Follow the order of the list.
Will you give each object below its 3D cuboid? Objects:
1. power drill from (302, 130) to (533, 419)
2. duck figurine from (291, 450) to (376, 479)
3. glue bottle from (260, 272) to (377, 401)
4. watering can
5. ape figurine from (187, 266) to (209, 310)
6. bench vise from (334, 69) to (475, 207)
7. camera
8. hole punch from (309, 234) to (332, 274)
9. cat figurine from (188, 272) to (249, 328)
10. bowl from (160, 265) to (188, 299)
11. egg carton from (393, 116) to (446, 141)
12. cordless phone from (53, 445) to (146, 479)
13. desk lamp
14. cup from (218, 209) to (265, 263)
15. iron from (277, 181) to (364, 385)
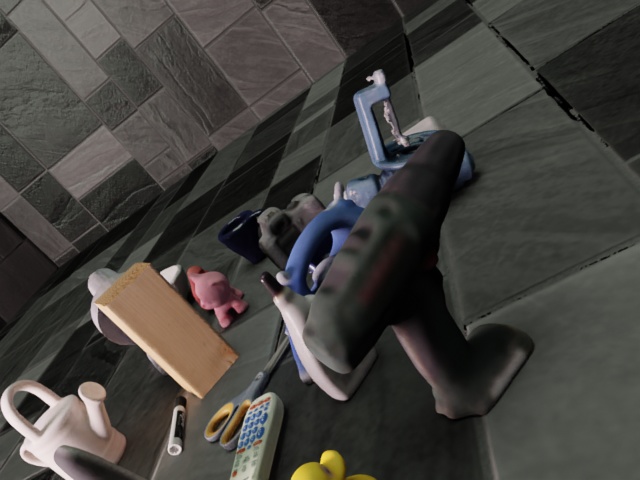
[{"bbox_3d":[0.099,0.047,0.513,0.230,0.209,0.075,-47,22,-19],"label":"power drill"},{"bbox_3d":[0.006,0.226,0.473,0.077,0.086,0.105,-22,27,38],"label":"duck figurine"},{"bbox_3d":[-0.009,0.098,0.640,0.037,0.173,0.078,-7,38,55],"label":"glue bottle"},{"bbox_3d":[-0.398,0.284,0.883,0.173,0.194,0.100,-43,21,-9],"label":"watering can"},{"bbox_3d":[-0.229,0.091,1.144,0.076,0.092,0.078,-9,36,53],"label":"ape figurine"},{"bbox_3d":[0.098,-0.126,0.854,0.207,0.220,0.121,-39,21,1],"label":"bench vise"},{"bbox_3d":[-0.066,-0.029,1.103,0.143,0.101,0.136,-44,21,-12],"label":"camera"},{"bbox_3d":[0.008,0.003,0.924,0.108,0.091,0.101,-39,21,0],"label":"hole punch"},{"bbox_3d":[-0.191,0.092,1.040,0.067,0.118,0.127,-42,21,-7],"label":"cat figurine"},{"bbox_3d":[-0.351,0.137,1.281,0.167,0.075,0.167,-33,21,15],"label":"bowl"},{"bbox_3d":[0.179,-0.153,0.990,0.107,0.069,0.150,-33,21,16],"label":"egg carton"},{"bbox_3d":[-0.216,0.269,0.618,0.147,0.185,0.094,-18,30,44],"label":"cordless phone"},{"bbox_3d":[-0.322,0.140,1.025,0.118,0.214,0.202,-46,22,-18],"label":"desk lamp"},{"bbox_3d":[-0.139,-0.007,1.190,0.117,0.095,0.091,-31,22,22],"label":"cup"},{"bbox_3d":[0.009,0.045,0.763,0.118,0.142,0.259,-13,33,50],"label":"iron"}]
